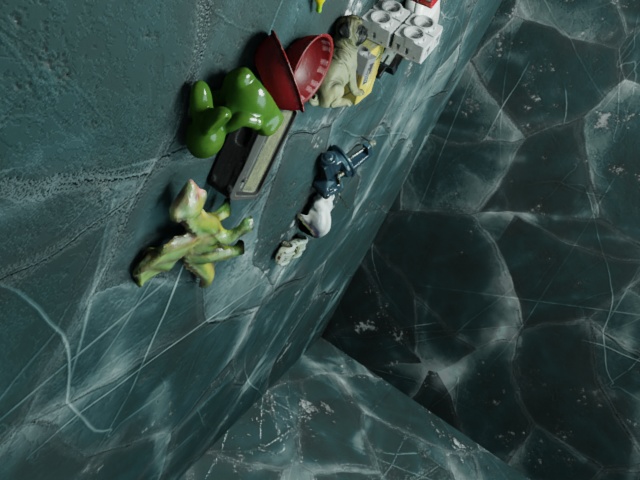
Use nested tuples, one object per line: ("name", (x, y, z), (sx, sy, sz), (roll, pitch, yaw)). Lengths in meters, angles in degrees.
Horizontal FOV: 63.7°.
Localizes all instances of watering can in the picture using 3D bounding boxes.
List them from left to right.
("watering can", (0.295, -0.645, 1.548), (0.221, 0.104, 0.351), (63, 43, -72))

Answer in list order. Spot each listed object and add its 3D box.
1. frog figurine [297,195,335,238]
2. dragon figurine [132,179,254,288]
("frog figurine", (0.005, -0.089, 1.764), (0.161, 0.124, 0.134), (-42, 142, -16))
("dragon figurine", (-0.283, 0.025, 1.080), (0.245, 0.124, 0.401), (-20, 150, -41))
